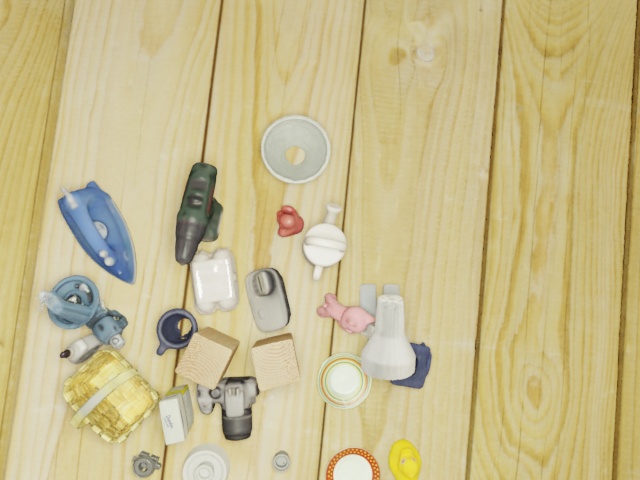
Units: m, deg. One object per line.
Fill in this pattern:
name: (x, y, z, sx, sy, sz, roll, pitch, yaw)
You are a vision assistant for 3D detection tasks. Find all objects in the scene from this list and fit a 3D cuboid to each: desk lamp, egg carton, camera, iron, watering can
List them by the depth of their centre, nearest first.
desk lamp: (0.145, 0.200, 1.291, 0.118, 0.213, 0.203, 0, 85, -4)
iron: (-0.503, -0.011, 1.301, 0.119, 0.141, 0.258, -32, 88, -6)
camera: (-0.208, 0.387, 1.307, 0.143, 0.100, 0.137, -3, 85, -4)
watering can: (0.010, 0.004, 1.308, 0.101, 0.194, 0.173, -8, 85, -4)
egg carton: (-0.246, 0.096, 1.345, 0.107, 0.069, 0.150, -9, 86, -5)

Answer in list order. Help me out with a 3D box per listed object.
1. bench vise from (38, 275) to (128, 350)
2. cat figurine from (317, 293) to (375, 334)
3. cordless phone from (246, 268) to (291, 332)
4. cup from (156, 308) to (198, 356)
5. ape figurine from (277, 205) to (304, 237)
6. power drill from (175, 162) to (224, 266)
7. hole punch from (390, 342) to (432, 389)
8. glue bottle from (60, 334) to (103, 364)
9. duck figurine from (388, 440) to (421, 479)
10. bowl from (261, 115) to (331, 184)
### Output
bench vise: (-0.509, 0.151, 1.247, 0.207, 0.219, 0.121, 25, 84, -1)
cat figurine: (0.060, 0.176, 1.335, 0.128, 0.117, 0.067, 27, 84, -1)
cordless phone: (-0.118, 0.135, 1.293, 0.094, 0.185, 0.147, -17, 86, -5)
cup: (-0.328, 0.213, 1.317, 0.091, 0.095, 0.118, 35, 84, 0)
ape figurine: (-0.075, -0.043, 1.358, 0.076, 0.092, 0.078, 28, 84, -1)
power drill: (-0.271, -0.051, 1.287, 0.075, 0.208, 0.230, 9, 84, -3)
hole punch: (0.212, 0.291, 1.349, 0.101, 0.091, 0.109, 13, 84, -2)
glue bottle: (-0.533, 0.243, 1.261, 0.078, 0.173, 0.037, -43, 89, -6)
duck figurine: (0.203, 0.526, 1.330, 0.077, 0.086, 0.104, -8, 86, -4)
bowl: (-0.058, -0.212, 1.382, 0.167, 0.074, 0.167, 0, 85, -4)
